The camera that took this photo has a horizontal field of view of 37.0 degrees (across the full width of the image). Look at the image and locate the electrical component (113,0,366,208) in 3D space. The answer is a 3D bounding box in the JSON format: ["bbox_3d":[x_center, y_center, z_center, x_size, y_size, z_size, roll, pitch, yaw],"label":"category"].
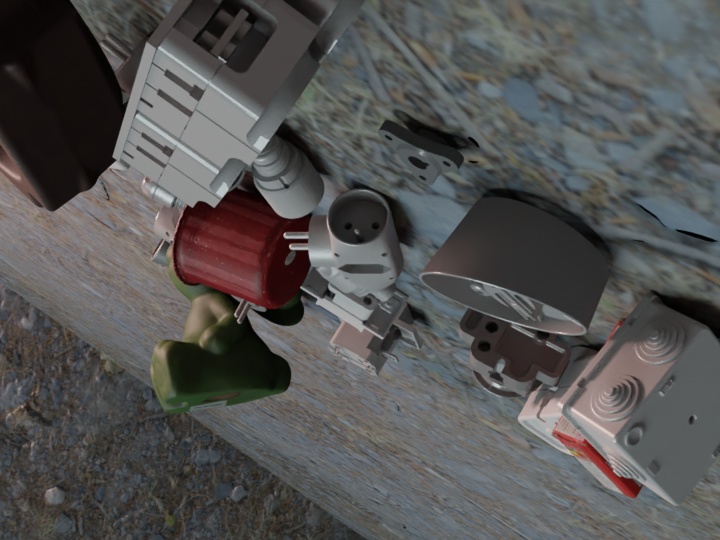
[{"bbox_3d":[-0.057,-0.100,0.517,0.060,0.105,0.186,35,164,-9],"label":"electrical component"}]

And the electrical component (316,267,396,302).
[{"bbox_3d":[0.000,0.000,0.822,0.062,0.043,0.043,38,163,-22],"label":"electrical component"}]

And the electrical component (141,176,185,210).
[{"bbox_3d":[-0.156,-0.067,0.930,0.061,0.035,0.035,31,164,-4],"label":"electrical component"}]

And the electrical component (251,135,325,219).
[{"bbox_3d":[-0.054,-0.068,0.727,0.040,0.040,0.078,22,161,33],"label":"electrical component"}]

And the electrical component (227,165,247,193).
[{"bbox_3d":[-0.098,-0.081,0.741,0.043,0.043,0.081,36,-168,-13],"label":"electrical component"}]

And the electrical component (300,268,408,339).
[{"bbox_3d":[-0.003,0.015,0.876,0.081,0.042,0.063,31,160,1],"label":"electrical component"}]

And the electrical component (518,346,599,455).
[{"bbox_3d":[0.162,0.094,0.769,0.054,0.059,0.095,34,164,-7],"label":"electrical component"}]

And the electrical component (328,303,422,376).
[{"bbox_3d":[0.009,0.053,0.927,0.081,0.063,0.042,26,162,22],"label":"electrical component"}]

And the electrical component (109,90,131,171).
[{"bbox_3d":[-0.194,-0.119,0.824,0.076,0.047,0.083,14,156,48],"label":"electrical component"}]

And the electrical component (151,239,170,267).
[{"bbox_3d":[-0.181,-0.013,1.132,0.065,0.044,0.044,31,165,-14],"label":"electrical component"}]

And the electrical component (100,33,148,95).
[{"bbox_3d":[-0.135,-0.125,0.701,0.079,0.044,0.077,39,163,-19],"label":"electrical component"}]

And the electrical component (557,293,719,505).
[{"bbox_3d":[0.176,0.077,0.624,0.100,0.099,0.048,44,174,-35],"label":"electrical component"}]

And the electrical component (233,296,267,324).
[{"bbox_3d":[-0.091,0.011,0.958,0.043,0.079,0.077,24,163,10],"label":"electrical component"}]

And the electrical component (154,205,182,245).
[{"bbox_3d":[-0.149,-0.040,0.980,0.077,0.044,0.079,28,164,15],"label":"electrical component"}]

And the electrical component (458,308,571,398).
[{"bbox_3d":[0.109,0.059,0.770,0.078,0.058,0.057,27,161,14],"label":"electrical component"}]

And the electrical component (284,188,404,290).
[{"bbox_3d":[-0.013,-0.020,0.755,0.079,0.043,0.077,0,156,10],"label":"electrical component"}]

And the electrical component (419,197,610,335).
[{"bbox_3d":[0.092,0.004,0.624,0.099,0.064,0.099,30,164,9],"label":"electrical component"}]
